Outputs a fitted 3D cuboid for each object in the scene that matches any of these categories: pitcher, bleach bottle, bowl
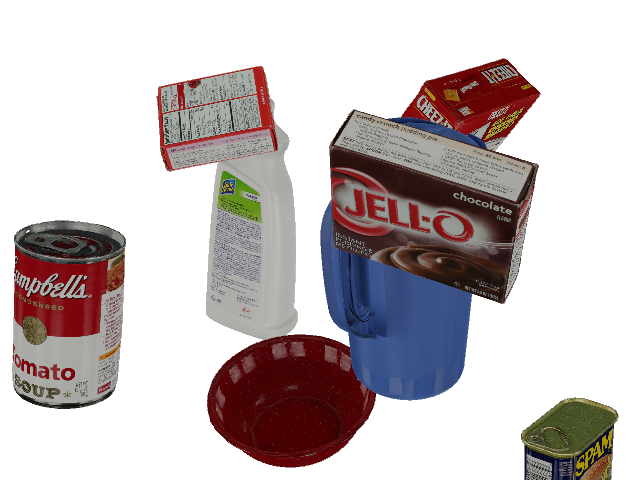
[{"bbox_3d":[0.071,0.025,0.954,0.149,0.243,0.145,-5,31,-3],"label":"pitcher"},{"bbox_3d":[-0.066,-0.026,1.120,0.103,0.251,0.068,18,27,23],"label":"bleach bottle"},{"bbox_3d":[-0.025,0.163,1.023,0.162,0.055,0.162,-4,37,3],"label":"bowl"}]

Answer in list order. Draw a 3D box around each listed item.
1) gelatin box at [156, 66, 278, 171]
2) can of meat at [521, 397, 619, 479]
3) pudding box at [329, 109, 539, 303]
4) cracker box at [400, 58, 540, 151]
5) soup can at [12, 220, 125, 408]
[{"bbox_3d":[-0.082,-0.095,0.834,0.089,0.073,0.030,-12,-41,1],"label":"gelatin box"},{"bbox_3d":[0.227,0.205,0.975,0.058,0.084,0.101,14,26,39],"label":"can of meat"},{"bbox_3d":[0.062,-0.019,0.610,0.113,0.039,0.090,17,-35,16],"label":"pudding box"},{"bbox_3d":[0.132,-0.101,1.227,0.163,0.072,0.214,-24,-24,-45],"label":"cracker box"},{"bbox_3d":[-0.160,0.046,0.675,0.068,0.102,0.068,6,19,-2],"label":"soup can"}]
